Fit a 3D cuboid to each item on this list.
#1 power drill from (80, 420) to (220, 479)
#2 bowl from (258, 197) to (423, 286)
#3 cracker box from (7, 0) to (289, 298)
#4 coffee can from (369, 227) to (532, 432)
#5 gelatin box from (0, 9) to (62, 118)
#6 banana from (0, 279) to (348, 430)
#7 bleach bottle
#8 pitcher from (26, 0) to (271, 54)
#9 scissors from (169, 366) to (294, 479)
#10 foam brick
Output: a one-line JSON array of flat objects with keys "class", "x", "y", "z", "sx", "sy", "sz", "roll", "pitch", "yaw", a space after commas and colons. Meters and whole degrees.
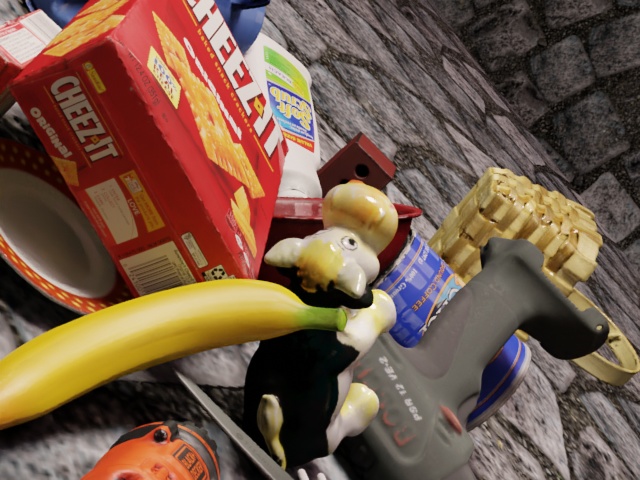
[{"class": "power drill", "x": -0.031, "y": 0.160, "z": 0.451, "sx": 0.187, "sy": 0.057, "sz": 0.184, "roll": 52, "pitch": 1, "yaw": 3}, {"class": "bowl", "x": -0.005, "y": 0.001, "z": 0.793, "sx": 0.162, "sy": 0.162, "sz": 0.055, "roll": -19, "pitch": 111, "yaw": -71}, {"class": "cracker box", "x": -0.088, "y": -0.070, "z": 0.646, "sx": 0.213, "sy": 0.072, "sz": 0.164, "roll": -81, "pitch": 147, "yaw": -62}, {"class": "coffee can", "x": 0.084, "y": 0.074, "z": 0.855, "sx": 0.140, "sy": 0.103, "sz": 0.102, "roll": 45, "pitch": 18, "yaw": -9}, {"class": "gelatin box", "x": -0.187, "y": -0.092, "z": 0.609, "sx": 0.030, "sy": 0.073, "sz": 0.089, "roll": 45, "pitch": 19, "yaw": -10}, {"class": "banana", "x": -0.084, "y": 0.049, "z": 0.522, "sx": 0.197, "sy": 0.070, "sz": 0.037, "roll": -15, "pitch": 99, "yaw": -32}, {"class": "bleach bottle", "x": -0.038, "y": -0.095, "z": 0.987, "sx": 0.102, "sy": 0.068, "sz": 0.251, "roll": 36, "pitch": 24, "yaw": -34}, {"class": "pitcher", "x": -0.125, "y": -0.213, "z": 0.904, "sx": 0.149, "sy": 0.145, "sz": 0.242, "roll": 50, "pitch": 15, "yaw": 10}, {"class": "scissors", "x": 0.007, "y": 0.137, "z": 0.544, "sx": 0.202, "sy": 0.016, "sz": 0.096, "roll": 51, "pitch": 24, "yaw": 24}, {"class": "foam brick", "x": 0.028, "y": -0.058, "z": 1.037, "sx": 0.053, "sy": 0.078, "sz": 0.051, "roll": 44, "pitch": 19, "yaw": -7}]
